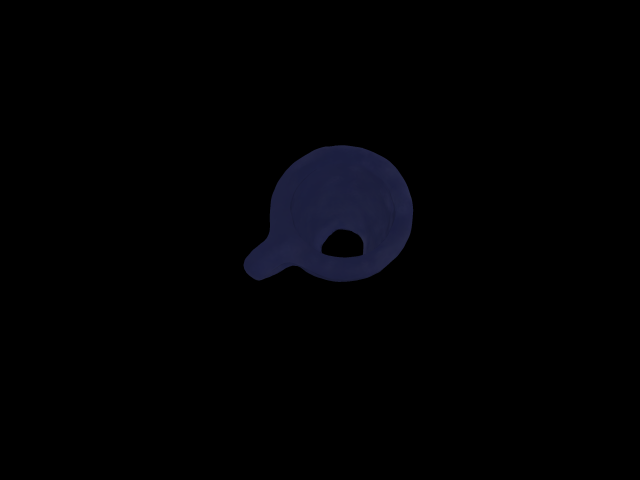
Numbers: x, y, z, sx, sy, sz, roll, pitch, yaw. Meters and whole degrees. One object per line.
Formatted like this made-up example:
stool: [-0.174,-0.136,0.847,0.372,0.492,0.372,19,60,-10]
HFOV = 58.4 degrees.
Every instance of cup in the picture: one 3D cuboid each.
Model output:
cup: [0.004,0.001,0.400,0.118,0.095,0.091,-33,74,-11]
